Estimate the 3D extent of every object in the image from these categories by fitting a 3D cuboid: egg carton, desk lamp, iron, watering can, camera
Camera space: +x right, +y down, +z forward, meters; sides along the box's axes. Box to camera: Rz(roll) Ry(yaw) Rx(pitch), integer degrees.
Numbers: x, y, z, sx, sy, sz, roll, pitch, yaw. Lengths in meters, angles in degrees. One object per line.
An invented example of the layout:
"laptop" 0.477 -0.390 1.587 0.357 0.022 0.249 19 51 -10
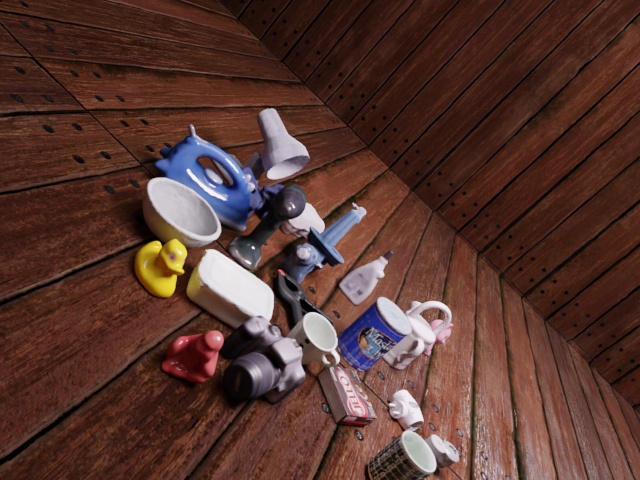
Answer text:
"egg carton" -0.056 -0.057 1.566 0.151 0.069 0.107 14 36 -53
"desk lamp" -0.153 -0.223 1.496 0.203 0.213 0.118 51 22 18
"iron" -0.234 -0.137 1.283 0.259 0.141 0.118 35 22 -23
"watering can" 0.234 0.216 1.407 0.101 0.193 0.172 29 25 -36
"camera" -0.102 0.199 0.946 0.143 0.100 0.137 50 21 15

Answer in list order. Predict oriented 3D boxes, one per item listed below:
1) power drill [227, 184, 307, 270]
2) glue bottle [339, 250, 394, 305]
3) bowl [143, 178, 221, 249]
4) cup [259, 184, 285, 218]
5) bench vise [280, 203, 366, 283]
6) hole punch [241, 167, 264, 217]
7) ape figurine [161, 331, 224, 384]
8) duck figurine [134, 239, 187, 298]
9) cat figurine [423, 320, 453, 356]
"power drill" -0.104 -0.036 1.239 0.076 0.208 0.229 41 21 -9
"glue bottle" 0.130 0.088 1.487 0.078 0.173 0.037 49 21 13
"bowl" -0.279 -0.038 1.106 0.168 0.074 0.167 38 21 -17
"cup" -0.120 -0.086 1.466 0.118 0.095 0.091 26 27 -40
"bench vise" 0.021 0.013 1.362 0.121 0.219 0.207 42 21 -6
"hole punch" -0.181 -0.117 1.414 0.101 0.091 0.109 42 21 -6
"ape figurine" -0.182 0.170 0.864 0.077 0.092 0.076 49 21 14
"duck figurine" -0.264 0.034 0.979 0.078 0.086 0.104 19 32 -49
"cat figurine" 0.310 0.259 1.576 0.128 0.117 0.067 14 36 -54
